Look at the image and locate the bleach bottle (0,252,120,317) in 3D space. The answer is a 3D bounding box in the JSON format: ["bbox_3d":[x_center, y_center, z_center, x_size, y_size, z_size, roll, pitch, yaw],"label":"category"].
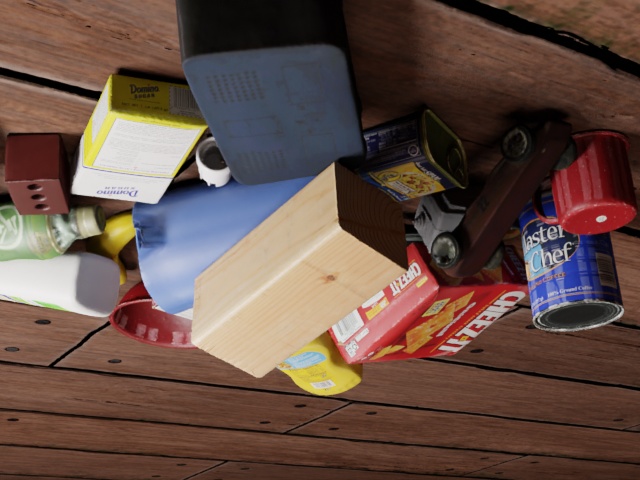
[{"bbox_3d":[-0.363,0.041,1.224,0.251,0.068,0.102,4,170,20],"label":"bleach bottle"}]

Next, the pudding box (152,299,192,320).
[{"bbox_3d":[-0.153,0.048,1.280,0.039,0.090,0.113,-21,151,34],"label":"pudding box"}]

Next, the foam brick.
[{"bbox_3d":[-0.276,-0.064,1.050,0.053,0.051,0.078,-2,157,-5],"label":"foam brick"}]

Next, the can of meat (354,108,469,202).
[{"bbox_3d":[0.090,-0.080,1.066,0.084,0.057,0.102,-15,154,27],"label":"can of meat"}]

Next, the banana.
[{"bbox_3d":[-0.240,0.013,1.250,0.069,0.037,0.198,8,154,-21],"label":"banana"}]

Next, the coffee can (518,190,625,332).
[{"bbox_3d":[0.287,0.023,1.229,0.103,0.140,0.103,-3,157,-2],"label":"coffee can"}]

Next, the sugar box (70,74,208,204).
[{"bbox_3d":[-0.175,-0.092,1.012,0.093,0.048,0.176,7,158,-23],"label":"sugar box"}]

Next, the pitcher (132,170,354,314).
[{"bbox_3d":[-0.061,-0.012,1.125,0.243,0.149,0.145,-14,120,16],"label":"pitcher"}]

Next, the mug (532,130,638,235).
[{"bbox_3d":[0.276,-0.054,1.124,0.117,0.081,0.093,-21,151,34],"label":"mug"}]

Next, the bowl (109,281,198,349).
[{"bbox_3d":[-0.191,0.088,1.393,0.162,0.055,0.162,4,153,2],"label":"bowl"}]

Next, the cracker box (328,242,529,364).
[{"bbox_3d":[0.137,0.077,1.279,0.213,0.072,0.164,3,142,-48],"label":"cracker box"}]

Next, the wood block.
[{"bbox_3d":[-0.023,0.033,1.012,0.090,0.090,0.206,32,126,-30],"label":"wood block"}]

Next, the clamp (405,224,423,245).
[{"bbox_3d":[0.056,0.016,1.239,0.171,0.039,0.120,-26,164,-18],"label":"clamp"}]

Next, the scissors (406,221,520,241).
[{"bbox_3d":[0.147,0.003,1.267,0.201,0.016,0.096,-7,159,-26],"label":"scissors"}]

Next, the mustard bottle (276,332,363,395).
[{"bbox_3d":[-0.024,0.151,1.455,0.096,0.058,0.191,-12,146,27],"label":"mustard bottle"}]
